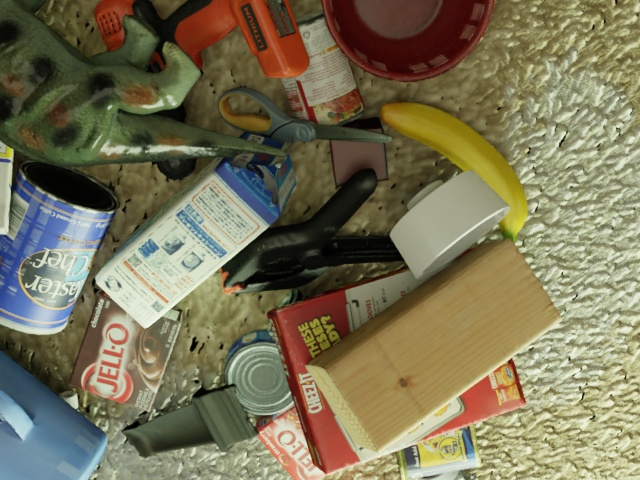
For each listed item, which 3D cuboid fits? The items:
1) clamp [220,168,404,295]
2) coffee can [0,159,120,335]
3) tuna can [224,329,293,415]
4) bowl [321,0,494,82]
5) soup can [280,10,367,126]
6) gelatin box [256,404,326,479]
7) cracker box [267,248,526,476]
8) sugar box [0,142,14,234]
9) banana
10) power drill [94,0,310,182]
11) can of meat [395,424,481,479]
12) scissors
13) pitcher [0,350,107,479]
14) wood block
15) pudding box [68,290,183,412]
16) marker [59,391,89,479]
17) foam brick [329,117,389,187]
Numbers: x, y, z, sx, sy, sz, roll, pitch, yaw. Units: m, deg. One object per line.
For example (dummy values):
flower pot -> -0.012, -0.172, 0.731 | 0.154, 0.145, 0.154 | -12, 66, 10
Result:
clamp -> -0.007, 0.001, 1.041 | 0.210, 0.036, 0.164 | -17, 147, 11
coffee can -> -0.269, 0.006, 1.040 | 0.102, 0.103, 0.140 | 25, 105, -8
tuna can -> -0.058, 0.139, 1.118 | 0.086, 0.034, 0.086 | 0, 107, 0
bowl -> 0.077, -0.229, 0.987 | 0.162, 0.055, 0.162 | -2, 104, -7
soup can -> -0.004, -0.159, 1.007 | 0.068, 0.068, 0.102 | -18, 106, 5
gelatin box -> -0.015, 0.214, 1.144 | 0.073, 0.030, 0.089 | -35, 104, 10
cracker box -> 0.074, 0.115, 1.044 | 0.213, 0.072, 0.164 | -17, 89, -12
sugar box -> -0.324, -0.096, 0.971 | 0.093, 0.048, 0.176 | 5, 85, -12
banana -> 0.142, -0.075, 1.040 | 0.197, 0.069, 0.037 | 46, 144, -10
power drill -> -0.106, -0.159, 0.979 | 0.188, 0.057, 0.184 | -16, 103, 28
can of meat -> 0.116, 0.195, 1.113 | 0.084, 0.057, 0.102 | -11, 81, 0
scissors -> -0.018, -0.087, 1.001 | 0.202, 0.016, 0.096 | 25, 131, 30
pitcher -> -0.335, 0.171, 1.060 | 0.242, 0.149, 0.145 | 37, 106, -8
wood block -> 0.101, 0.093, 0.967 | 0.206, 0.090, 0.091 | -33, 92, -13
pudding box -> -0.200, 0.112, 1.106 | 0.090, 0.039, 0.113 | 19, 106, -6
marker -> -0.264, 0.221, 1.151 | 0.020, 0.020, 0.121 | -4, 108, 1
foam brick -> 0.036, -0.086, 1.026 | 0.053, 0.078, 0.051 | -8, 104, 1
